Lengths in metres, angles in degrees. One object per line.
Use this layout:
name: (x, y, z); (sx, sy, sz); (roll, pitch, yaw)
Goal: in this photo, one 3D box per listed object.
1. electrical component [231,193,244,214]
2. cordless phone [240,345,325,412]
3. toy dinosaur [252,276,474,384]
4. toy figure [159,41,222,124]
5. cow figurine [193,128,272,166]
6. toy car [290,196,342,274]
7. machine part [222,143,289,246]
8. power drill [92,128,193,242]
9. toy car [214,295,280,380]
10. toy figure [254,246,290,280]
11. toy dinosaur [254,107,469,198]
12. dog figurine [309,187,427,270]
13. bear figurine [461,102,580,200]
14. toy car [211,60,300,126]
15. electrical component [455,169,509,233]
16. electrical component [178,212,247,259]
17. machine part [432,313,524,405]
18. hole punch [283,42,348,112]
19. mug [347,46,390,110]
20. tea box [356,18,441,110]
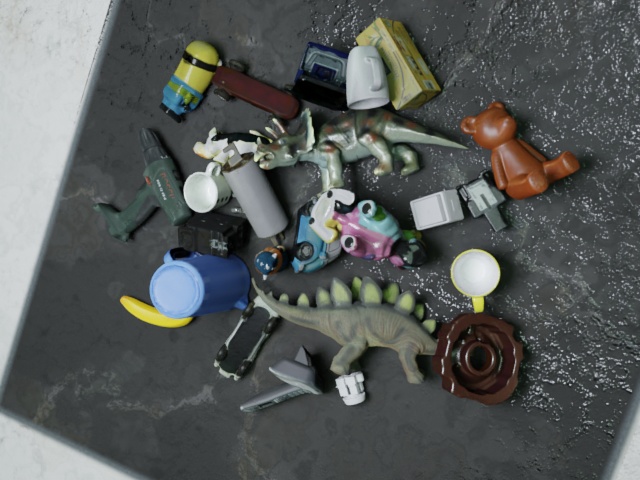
electrical component: (-0.150, -0.082, 1.182); (0.094, 0.021, 0.063); (3, 91, 12)
cordless phone: (-0.089, 0.298, 1.097); (0.184, 0.146, 0.089); (-24, 64, 0)
toy dinosaur: (0.082, 0.173, 1.093); (0.472, 0.105, 0.198); (7, 84, 3)
toy figure: (-0.285, -0.348, 1.178); (0.082, 0.089, 0.180); (38, 95, 5)
cow figurine: (-0.189, -0.202, 1.167); (0.167, 0.068, 0.098); (19, 88, 9)
toy car: (-0.002, -0.003, 1.117); (0.103, 0.109, 0.161); (11, 81, -10)
machine part: (-0.132, -0.091, 1.110); (0.079, 0.079, 0.243); (-20, 119, 12)
power drill: (-0.406, -0.109, 1.217); (0.207, 0.086, 0.232); (-34, 86, 3)
toy car: (-0.157, 0.212, 1.167); (0.073, 0.056, 0.201); (33, 98, 4)
toy figure: (-0.101, 0.045, 1.103); (0.058, 0.154, 0.064); (0, 91, 10)
toy dinosaur: (0.074, -0.203, 1.090); (0.405, 0.131, 0.192); (-16, 87, 6)
dog figurine: (0.109, -0.011, 1.054); (0.192, 0.219, 0.108); (29, 94, 45)
bear figurine: (0.370, -0.179, 1.017); (0.120, 0.132, 0.195); (-26, 88, -17)
toy car: (-0.138, -0.317, 1.163); (0.202, 0.053, 0.089); (25, 90, 7)
electrical component: (0.329, -0.073, 1.061); (0.075, 0.048, 0.119); (-35, 83, 11)
electrical component: (-0.221, -0.018, 1.141); (0.115, 0.134, 0.058); (12, 114, 10)
machine part: (0.301, 0.225, 1.032); (0.179, 0.056, 0.179); (1, 85, -13)
hole punch: (0.007, -0.329, 1.092); (0.142, 0.116, 0.092); (13, 81, -11)
mug: (0.087, -0.309, 1.006); (0.081, 0.109, 0.107); (-8, 88, -5)
tea box: (0.156, -0.347, 1.067); (0.068, 0.098, 0.169); (-34, 80, 37)
